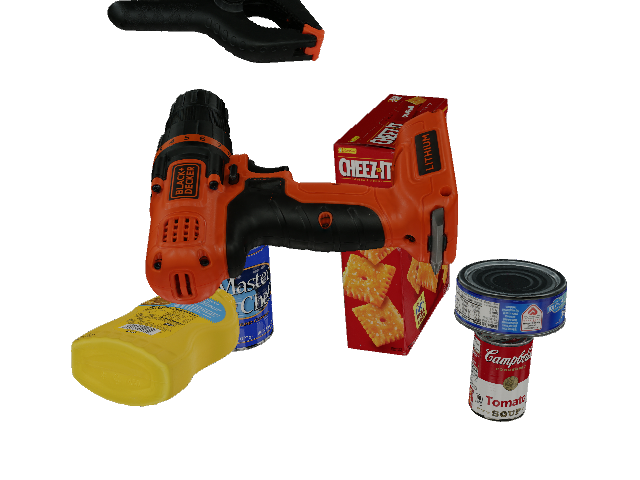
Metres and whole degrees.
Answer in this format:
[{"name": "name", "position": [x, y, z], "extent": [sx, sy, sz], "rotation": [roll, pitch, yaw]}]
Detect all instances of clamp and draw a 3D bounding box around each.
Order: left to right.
[{"name": "clamp", "position": [-0.077, -0.200, 0.877], "extent": [0.171, 0.120, 0.039], "rotation": [17, -26, -5]}]

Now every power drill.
[{"name": "power drill", "position": [-0.013, -0.038, 0.665], "extent": [0.187, 0.057, 0.184], "rotation": [-5, 43, 2]}]

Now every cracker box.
[{"name": "cracker box", "position": [0.078, -0.019, 1.057], "extent": [0.072, 0.214, 0.164], "rotation": [6, 26, 21]}]

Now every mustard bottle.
[{"name": "mustard bottle", "position": [-0.126, 0.082, 0.934], "extent": [0.096, 0.058, 0.191], "rotation": [8, 18, 22]}]

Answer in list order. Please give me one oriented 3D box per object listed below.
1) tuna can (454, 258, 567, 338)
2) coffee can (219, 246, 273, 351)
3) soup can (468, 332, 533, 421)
[{"name": "tuna can", "position": [0.147, 0.043, 0.827], "extent": [0.086, 0.034, 0.086], "rotation": [0, 19, 0]}, {"name": "coffee can", "position": [-0.112, 0.051, 1.322], "extent": [0.103, 0.140, 0.103], "rotation": [-2, 26, 1]}, {"name": "soup can", "position": [0.208, 0.149, 1.234], "extent": [0.068, 0.102, 0.068], "rotation": [1, 23, -1]}]
